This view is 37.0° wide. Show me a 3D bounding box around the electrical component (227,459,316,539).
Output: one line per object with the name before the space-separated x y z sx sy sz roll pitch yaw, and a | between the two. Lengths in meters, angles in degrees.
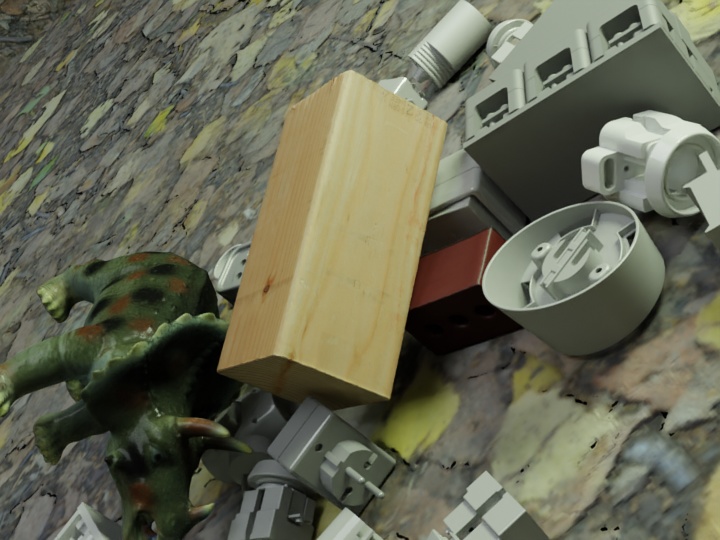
electrical component | -0.057 0.163 0.735 0.066 0.048 0.055 -19 48 42

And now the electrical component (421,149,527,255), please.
electrical component | 0.068 -0.040 0.791 0.096 0.062 0.061 -25 37 35

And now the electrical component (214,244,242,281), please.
electrical component | -0.104 0.005 0.982 0.040 0.046 0.040 -33 33 25

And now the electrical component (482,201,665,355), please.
electrical component | 0.132 0.002 0.655 0.099 0.064 0.099 -33 33 25

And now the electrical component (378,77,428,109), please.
electrical component | 0.026 -0.142 0.992 0.081 0.042 0.063 6 55 55

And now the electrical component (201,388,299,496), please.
electrical component | -0.079 0.134 0.799 0.077 0.043 0.079 -37 31 19

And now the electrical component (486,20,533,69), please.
electrical component | 0.135 -0.178 0.885 0.066 0.048 0.055 -46 37 4

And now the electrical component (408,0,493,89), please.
electrical component | 0.080 -0.204 0.990 0.081 0.043 0.043 -46 29 3

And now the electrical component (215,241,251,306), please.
electrical component | -0.069 0.007 0.920 0.095 0.059 0.053 -18 41 42

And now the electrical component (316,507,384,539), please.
electrical component | -0.011 0.175 0.665 0.046 0.040 0.040 -49 29 -11

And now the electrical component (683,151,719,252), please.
electrical component | 0.224 -0.038 0.602 0.064 0.042 0.081 -33 33 22

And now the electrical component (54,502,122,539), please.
electrical component | -0.160 0.235 0.739 0.061 0.089 0.150 -52 29 -7

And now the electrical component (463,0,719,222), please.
electrical component | 0.156 -0.110 0.730 0.150 0.089 0.061 -30 34 29

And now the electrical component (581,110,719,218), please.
electrical component | 0.186 -0.064 0.662 0.078 0.058 0.057 -18 24 -22

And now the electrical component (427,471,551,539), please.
electrical component | 0.068 0.149 0.585 0.055 0.048 0.066 -42 29 -4

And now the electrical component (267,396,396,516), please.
electrical component | -0.010 0.127 0.693 0.047 0.066 0.077 -53 30 -8
